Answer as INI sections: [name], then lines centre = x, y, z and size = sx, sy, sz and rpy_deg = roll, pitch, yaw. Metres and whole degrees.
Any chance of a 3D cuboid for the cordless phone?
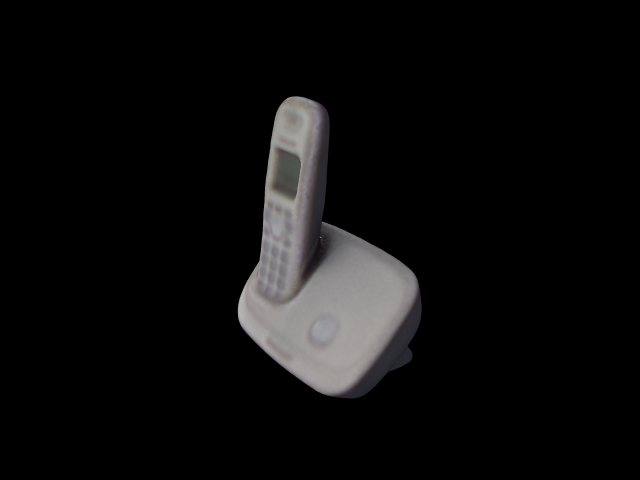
[cordless phone]
centre = 0.004, 0.001, 0.400
size = 0.094, 0.185, 0.147
rpy_deg = -20, 32, -36
